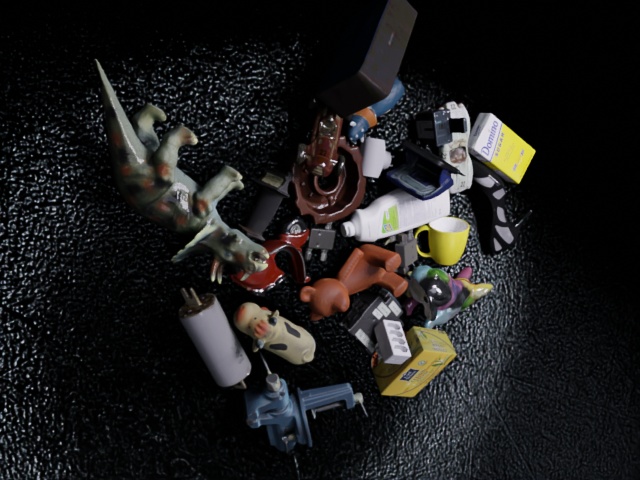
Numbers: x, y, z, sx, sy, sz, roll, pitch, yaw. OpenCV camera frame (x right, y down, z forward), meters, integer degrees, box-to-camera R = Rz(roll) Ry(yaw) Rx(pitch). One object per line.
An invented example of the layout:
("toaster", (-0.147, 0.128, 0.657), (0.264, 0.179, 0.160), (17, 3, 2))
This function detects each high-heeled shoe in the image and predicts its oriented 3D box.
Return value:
("high-heeled shoe", (0.392, -0.077, 1.284), (0.248, 0.086, 0.145), (39, 114, -13))

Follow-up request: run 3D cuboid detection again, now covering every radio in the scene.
("radio", (0.083, -0.332, 0.962), (0.073, 0.131, 0.229), (38, 57, -27))

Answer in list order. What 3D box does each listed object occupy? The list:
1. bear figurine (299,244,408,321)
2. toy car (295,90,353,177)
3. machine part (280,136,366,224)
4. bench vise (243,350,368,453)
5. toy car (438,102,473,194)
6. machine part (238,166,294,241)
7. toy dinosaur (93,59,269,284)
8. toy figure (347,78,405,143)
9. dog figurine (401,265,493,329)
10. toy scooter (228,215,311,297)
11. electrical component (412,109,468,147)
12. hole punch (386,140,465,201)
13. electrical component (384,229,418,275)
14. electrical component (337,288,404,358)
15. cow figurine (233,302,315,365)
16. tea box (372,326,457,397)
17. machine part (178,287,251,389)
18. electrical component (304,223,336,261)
("bear figurine", (0.064, 0.096, 1.098), (0.196, 0.132, 0.120), (-39, 134, -22))
("toy car", (0.012, -0.202, 0.987), (0.089, 0.053, 0.202), (16, 60, -6))
("machine part", (0.008, -0.119, 1.056), (0.179, 0.056, 0.179), (-8, 106, -28))
("bench vise", (-0.030, 0.333, 1.095), (0.241, 0.129, 0.223), (-12, 116, -7))
("toy car", (0.296, -0.203, 1.191), (0.073, 0.056, 0.201), (-17, 110, -24))
("machine part", (-0.102, -0.068, 0.995), (0.039, 0.084, 0.139), (29, 84, -54))
("toy dinosaur", (-0.254, -0.087, 0.893), (0.404, 0.131, 0.192), (40, 82, -24))
("toy figure", (0.104, -0.259, 1.074), (0.154, 0.058, 0.064), (-45, 112, -6))
("dog figurine", (0.297, 0.111, 1.232), (0.219, 0.109, 0.191), (-24, 135, -25))
("toy scooter", (-0.083, 0.050, 1.037), (0.184, 0.075, 0.135), (-35, 115, -22))
("electrical component", (0.249, -0.233, 1.122), (0.048, 0.119, 0.074), (-19, 113, -24))
("hole punch", (0.213, -0.139, 1.110), (0.115, 0.142, 0.092), (0, 119, -53))
("electrical component", (0.181, 0.025, 1.194), (0.078, 0.045, 0.102), (-35, 123, -48))
("electrical component", (0.120, 0.176, 1.187), (0.134, 0.058, 0.114), (-46, 121, -12))
("cow figurine", (-0.087, 0.182, 1.036), (0.194, 0.127, 0.085), (37, 80, -32))
("tea box", (0.205, 0.270, 1.180), (0.098, 0.068, 0.169), (12, 129, -29))
("machine part", (-0.195, 0.188, 1.006), (0.079, 0.079, 0.243), (-30, 113, -19))
("electrical component", (-0.002, -0.003, 1.097), (0.063, 0.021, 0.094), (7, 99, -29))
